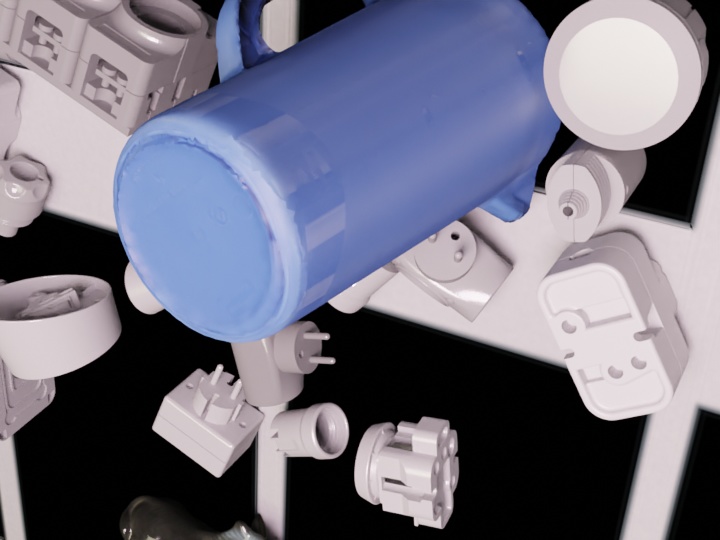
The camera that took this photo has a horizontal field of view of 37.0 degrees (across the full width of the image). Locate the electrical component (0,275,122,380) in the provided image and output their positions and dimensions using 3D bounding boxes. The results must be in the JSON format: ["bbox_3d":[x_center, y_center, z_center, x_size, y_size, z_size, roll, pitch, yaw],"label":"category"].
[{"bbox_3d":[-0.234,0.037,0.816,0.099,0.099,0.064,0,120,29],"label":"electrical component"}]

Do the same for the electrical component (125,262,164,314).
[{"bbox_3d":[-0.131,0.004,0.779,0.065,0.044,0.044,-14,107,29],"label":"electrical component"}]

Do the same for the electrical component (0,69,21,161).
[{"bbox_3d":[-0.333,-0.089,0.830,0.105,0.060,0.186,34,126,10],"label":"electrical component"}]

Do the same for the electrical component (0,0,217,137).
[{"bbox_3d":[-0.171,-0.162,0.683,0.150,0.089,0.061,34,126,10],"label":"electrical component"}]

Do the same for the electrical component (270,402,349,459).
[{"bbox_3d":[-0.038,0.118,0.786,0.046,0.040,0.040,-11,109,39],"label":"electrical component"}]

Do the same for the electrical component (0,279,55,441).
[{"bbox_3d":[-0.301,0.073,0.885,0.057,0.078,0.113,14,120,19],"label":"electrical component"}]

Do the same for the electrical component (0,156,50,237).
[{"bbox_3d":[-0.263,-0.053,0.821,0.043,0.043,0.062,38,127,7],"label":"electrical component"}]

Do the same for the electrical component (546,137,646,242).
[{"bbox_3d":[0.125,-0.046,0.584,0.043,0.081,0.043,13,119,23],"label":"electrical component"}]

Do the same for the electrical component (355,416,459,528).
[{"bbox_3d":[0.032,0.137,0.745,0.057,0.058,0.078,7,117,23],"label":"electrical component"}]

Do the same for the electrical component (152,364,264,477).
[{"bbox_3d":[-0.109,0.103,0.812,0.066,0.047,0.076,34,126,10],"label":"electrical component"}]

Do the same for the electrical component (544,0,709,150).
[{"bbox_3d":[0.141,-0.107,0.562,0.080,0.051,0.080,13,120,23],"label":"electrical component"}]

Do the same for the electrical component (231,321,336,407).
[{"bbox_3d":[-0.053,0.054,0.758,0.079,0.043,0.077,0,114,29],"label":"electrical component"}]

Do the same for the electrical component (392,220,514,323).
[{"bbox_3d":[0.051,-0.009,0.650,0.077,0.079,0.044,38,87,7],"label":"electrical component"}]

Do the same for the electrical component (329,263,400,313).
[{"bbox_3d":[0.000,0.000,0.704,0.046,0.040,0.040,-39,92,31],"label":"electrical component"}]

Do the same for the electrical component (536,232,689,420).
[{"bbox_3d":[0.149,0.030,0.623,0.054,0.059,0.095,-18,105,35],"label":"electrical component"}]
